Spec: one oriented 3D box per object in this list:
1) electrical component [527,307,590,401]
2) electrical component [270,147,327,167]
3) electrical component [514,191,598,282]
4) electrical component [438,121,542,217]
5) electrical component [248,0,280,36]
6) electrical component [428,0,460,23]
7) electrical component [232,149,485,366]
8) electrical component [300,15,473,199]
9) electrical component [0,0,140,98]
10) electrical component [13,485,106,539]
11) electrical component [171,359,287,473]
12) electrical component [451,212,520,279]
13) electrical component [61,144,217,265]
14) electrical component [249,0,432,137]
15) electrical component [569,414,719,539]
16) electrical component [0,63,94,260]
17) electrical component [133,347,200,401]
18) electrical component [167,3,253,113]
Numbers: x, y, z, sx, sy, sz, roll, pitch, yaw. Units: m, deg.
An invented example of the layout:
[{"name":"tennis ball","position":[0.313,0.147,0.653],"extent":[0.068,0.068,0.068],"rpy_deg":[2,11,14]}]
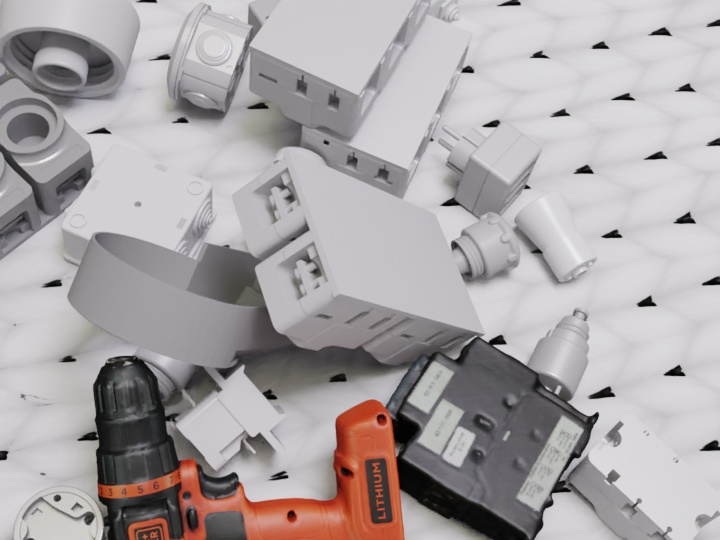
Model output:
[{"name":"electrical component","position":[0.151,0.062,0.800],"extent":[0.040,0.040,0.078],"rpy_deg":[27,62,7]},{"name":"electrical component","position":[-0.038,-0.047,0.830],"extent":[0.079,0.044,0.077],"rpy_deg":[15,61,1]},{"name":"electrical component","position":[0.157,-0.024,0.847],"extent":[0.044,0.044,0.065],"rpy_deg":[-24,73,-19]},{"name":"electrical component","position":[0.094,-0.087,0.857],"extent":[0.077,0.065,0.047],"rpy_deg":[38,64,12]},{"name":"electrical component","position":[-0.047,-0.222,0.904],"extent":[0.083,0.075,0.047],"rpy_deg":[-26,69,-19]},{"name":"electrical component","position":[0.043,-0.239,0.933],"extent":[0.096,0.061,0.061],"rpy_deg":[40,65,13]},{"name":"electrical component","position":[0.000,0.000,0.742],"extent":[0.060,0.186,0.105],"rpy_deg":[-32,63,25]},{"name":"electrical component","position":[0.021,-0.137,0.876],"extent":[0.089,0.061,0.150],"rpy_deg":[23,62,5]},{"name":"electrical component","position":[-0.230,-0.176,0.840],"extent":[0.108,0.108,0.060],"rpy_deg":[6,68,-5]},{"name":"electrical component","position":[-0.191,0.172,0.692],"extent":[0.055,0.047,0.055],"rpy_deg":[3,62,-6]},{"name":"electrical component","position":[-0.090,0.100,0.735],"extent":[0.064,0.042,0.081],"rpy_deg":[-41,97,-6]},{"name":"electrical component","position":[0.089,-0.013,0.830],"extent":[0.062,0.048,0.048],"rpy_deg":[-26,68,-11]},{"name":"electrical component","position":[-0.165,-0.038,0.806],"extent":[0.100,0.048,0.099],"rpy_deg":[23,62,5]},{"name":"electrical component","position":[-0.012,-0.185,0.824],"extent":[0.089,0.061,0.150],"rpy_deg":[25,62,7]},{"name":"electrical component","position":[0.197,0.154,0.749],"extent":[0.050,0.055,0.089],"rpy_deg":[-39,74,-24]},{"name":"electrical component","position":[-0.303,-0.108,0.818],"extent":[0.186,0.060,0.105],"rpy_deg":[41,65,14]},{"name":"electrical component","position":[-0.142,0.072,0.754],"extent":[0.043,0.043,0.062],"rpy_deg":[31,64,9]},{"name":"electrical component","position":[-0.121,-0.169,0.865],"extent":[0.051,0.080,0.080],"rpy_deg":[20,61,-3]}]
